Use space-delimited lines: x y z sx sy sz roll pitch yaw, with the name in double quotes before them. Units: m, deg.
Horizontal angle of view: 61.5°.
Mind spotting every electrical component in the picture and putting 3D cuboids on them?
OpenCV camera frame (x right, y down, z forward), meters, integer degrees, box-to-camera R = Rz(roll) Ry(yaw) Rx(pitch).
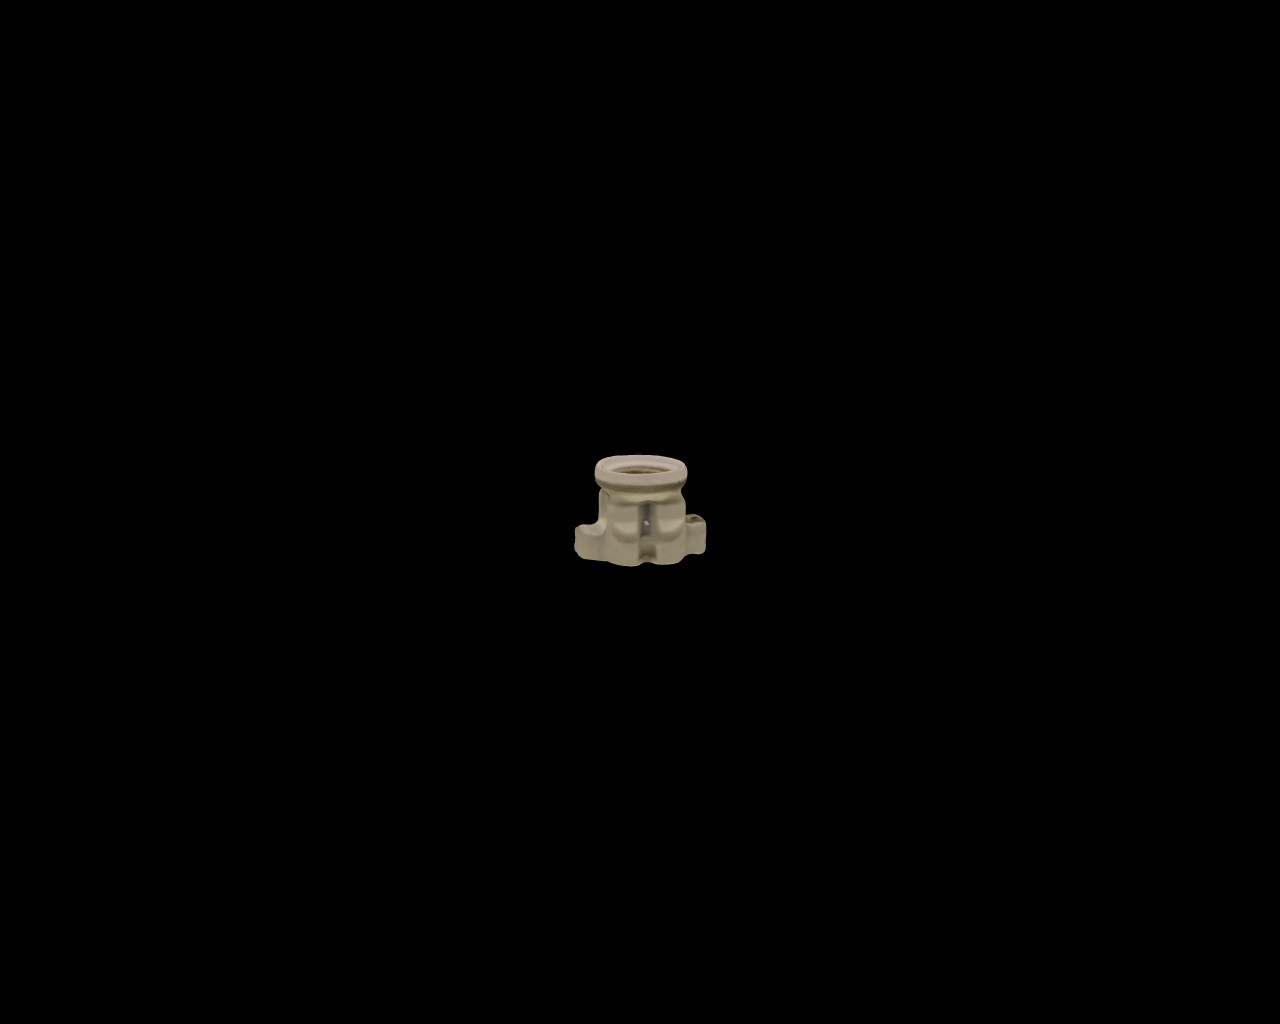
"electrical component" 0.001 -0.003 0.650 0.078 0.056 0.058 -3 16 -9
